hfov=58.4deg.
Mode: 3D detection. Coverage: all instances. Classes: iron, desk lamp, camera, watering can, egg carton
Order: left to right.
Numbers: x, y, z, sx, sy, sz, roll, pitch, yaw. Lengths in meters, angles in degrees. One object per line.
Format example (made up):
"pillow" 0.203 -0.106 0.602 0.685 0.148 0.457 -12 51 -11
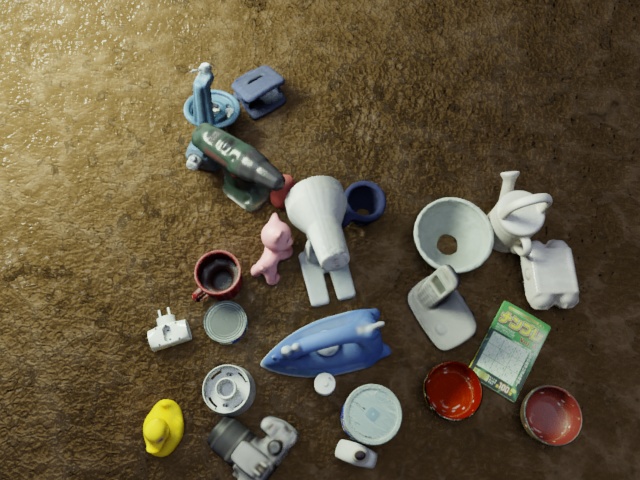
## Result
"camera" -0.130 0.376 1.057 0.136 0.101 0.143 35 74 11
"iron" 0.007 0.201 1.099 0.258 0.141 0.118 -14 72 -6
"desk lamp" 0.010 0.004 1.129 0.118 0.213 0.203 -15 72 -6
"watering can" 0.400 -0.057 1.168 0.101 0.194 0.172 -28 74 -10
"egg carton" 0.474 0.072 1.191 0.107 0.069 0.150 -3 71 -2

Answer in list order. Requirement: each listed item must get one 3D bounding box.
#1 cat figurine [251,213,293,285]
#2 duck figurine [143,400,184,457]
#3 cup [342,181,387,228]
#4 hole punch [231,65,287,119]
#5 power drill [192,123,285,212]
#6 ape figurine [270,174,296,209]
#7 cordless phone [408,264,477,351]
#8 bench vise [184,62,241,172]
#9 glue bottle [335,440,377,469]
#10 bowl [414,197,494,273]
"cat figurine" -0.097 0.016 1.174 0.067 0.118 0.128 21 72 7
"duck figurine" -0.299 0.351 1.070 0.077 0.086 0.104 7 71 2
"cup" 0.083 -0.057 1.215 0.091 0.095 0.118 41 75 12
"hole punch" -0.143 -0.350 1.314 0.109 0.091 0.101 -34 75 -12
"power drill" -0.158 -0.140 1.179 0.229 0.208 0.076 36 74 11
"ape figurine" -0.073 -0.110 1.232 0.076 0.092 0.077 -24 73 -9
"cordless phone" 0.247 0.127 1.106 0.094 0.185 0.147 -31 74 -11
"bench vise" -0.230 -0.255 1.211 0.121 0.220 0.207 -3 71 -2
"glue bottle" 0.068 0.383 1.020 0.078 0.173 0.037 17 71 5
"bowl" 0.275 0.000 1.209 0.167 0.075 0.167 0 71 -1
